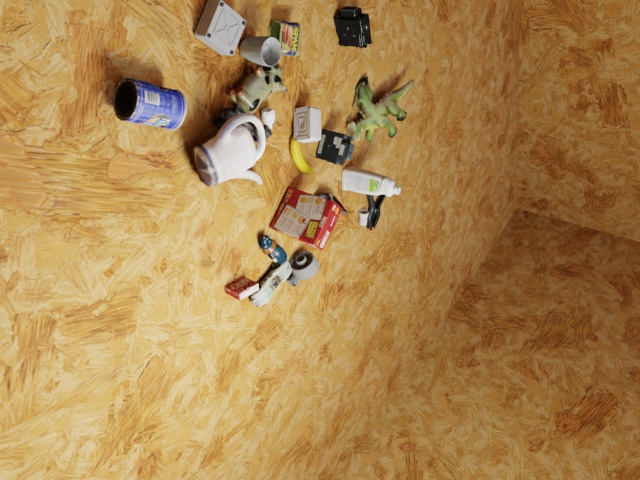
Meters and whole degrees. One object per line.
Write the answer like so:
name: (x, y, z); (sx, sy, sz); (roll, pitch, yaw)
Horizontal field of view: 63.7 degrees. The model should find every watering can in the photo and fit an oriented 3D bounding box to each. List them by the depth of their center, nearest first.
watering can: (-0.253, -0.225, 1.503); (0.226, 0.105, 0.340); (-32, -24, -20)

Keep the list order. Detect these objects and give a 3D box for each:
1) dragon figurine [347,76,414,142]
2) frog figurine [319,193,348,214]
dragon figurine: (0.229, -0.541, 2.032); (0.123, 0.415, 0.239); (15, -19, 42)
frog figurine: (0.006, -0.099, 1.965); (0.158, 0.124, 0.137); (-38, -20, 18)
